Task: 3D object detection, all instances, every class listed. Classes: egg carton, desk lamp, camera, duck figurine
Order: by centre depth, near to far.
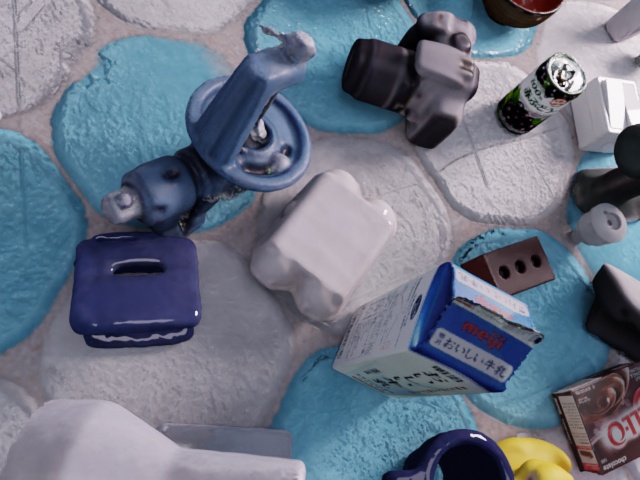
[{"bbox_3d":[-0.099,0.179,0.408,0.203,0.213,0.118,7,72,-15],"label":"desk lamp"},{"bbox_3d":[0.208,0.233,0.554,0.105,0.086,0.077,-16,79,-20],"label":"duck figurine"},{"bbox_3d":[0.005,0.002,0.571,0.107,0.069,0.150,37,67,-3],"label":"egg carton"},{"bbox_3d":[0.102,-0.196,0.643,0.137,0.100,0.143,14,70,-12],"label":"camera"}]

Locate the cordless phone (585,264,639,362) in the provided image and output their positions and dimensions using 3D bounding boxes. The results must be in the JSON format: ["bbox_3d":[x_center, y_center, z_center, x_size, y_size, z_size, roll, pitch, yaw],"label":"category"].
[{"bbox_3d":[0.393,0.073,0.604,0.148,0.184,0.094,28,68,-7],"label":"cordless phone"}]

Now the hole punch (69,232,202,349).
[{"bbox_3d":[-0.160,0.039,0.498,0.109,0.091,0.101,-2,74,-17],"label":"hole punch"}]

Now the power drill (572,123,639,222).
[{"bbox_3d":[0.403,-0.086,0.643,0.230,0.208,0.075,-6,75,-18],"label":"power drill"}]

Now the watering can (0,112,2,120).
[{"bbox_3d":[-0.320,-0.049,0.421,0.101,0.193,0.173,23,69,-9],"label":"watering can"}]

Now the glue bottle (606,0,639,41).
[{"bbox_3d":[0.465,-0.332,0.755,0.078,0.173,0.037,-25,82,-22],"label":"glue bottle"}]

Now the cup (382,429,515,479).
[{"bbox_3d":[0.101,0.219,0.521,0.118,0.094,0.092,7,72,-14],"label":"cup"}]

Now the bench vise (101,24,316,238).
[{"bbox_3d":[-0.077,-0.075,0.488,0.121,0.219,0.208,38,67,-3],"label":"bench vise"}]
